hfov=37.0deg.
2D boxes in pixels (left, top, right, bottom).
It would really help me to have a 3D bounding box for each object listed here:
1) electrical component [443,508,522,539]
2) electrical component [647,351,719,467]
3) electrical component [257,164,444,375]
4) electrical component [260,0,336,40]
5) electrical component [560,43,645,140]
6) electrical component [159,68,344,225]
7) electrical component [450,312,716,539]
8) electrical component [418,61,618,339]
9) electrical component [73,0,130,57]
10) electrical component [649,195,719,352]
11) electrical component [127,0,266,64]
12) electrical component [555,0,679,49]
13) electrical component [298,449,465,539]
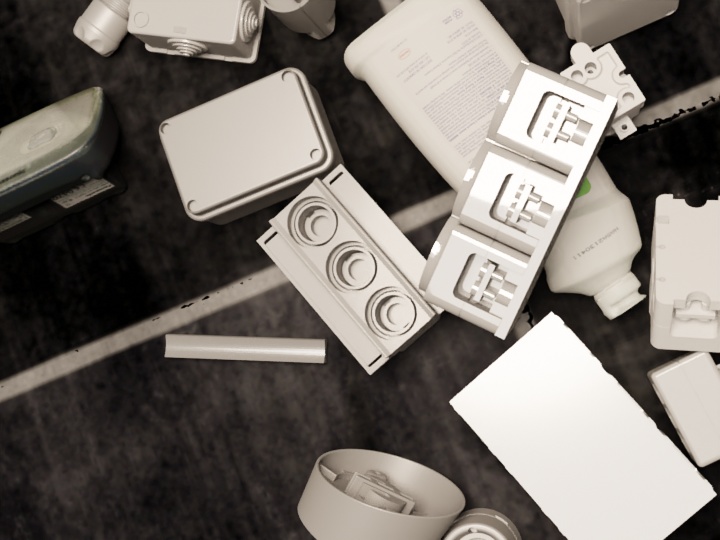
[{"bbox_3d":[0.080,0.190,0.720,0.055,0.047,0.055,-1,86,12],"label":"electrical component"},{"bbox_3d":[0.237,0.080,0.695,0.077,0.047,0.065,-28,81,9],"label":"electrical component"},{"bbox_3d":[0.000,0.000,0.741,0.079,0.063,0.121,-42,79,6],"label":"electrical component"},{"bbox_3d":[-0.040,-0.189,0.753,0.043,0.081,0.043,-1,86,13],"label":"electrical component"},{"bbox_3d":[0.162,-0.116,0.719,0.048,0.055,0.066,-31,81,8],"label":"electrical component"},{"bbox_3d":[-0.077,-0.086,0.766,0.113,0.057,0.078,-21,82,9],"label":"electrical component"},{"bbox_3d":[0.144,0.113,0.704,0.089,0.062,0.150,-42,79,6],"label":"electrical component"},{"bbox_3d":[0.095,-0.044,0.652,0.062,0.089,0.150,26,100,10],"label":"electrical component"},{"bbox_3d":[-0.185,-0.193,0.807,0.035,0.035,0.061,37,91,12],"label":"electrical component"},{"bbox_3d":[0.213,0.004,0.687,0.050,0.055,0.089,3,52,12],"label":"electrical component"},{"bbox_3d":[-0.117,-0.204,0.786,0.100,0.048,0.099,9,88,12],"label":"electrical component"},{"bbox_3d":[0.164,-0.195,0.695,0.078,0.113,0.057,-23,79,9],"label":"electrical component"},{"bbox_3d":[0.011,0.156,0.712,0.099,0.099,0.064,31,99,12],"label":"electrical component"}]
